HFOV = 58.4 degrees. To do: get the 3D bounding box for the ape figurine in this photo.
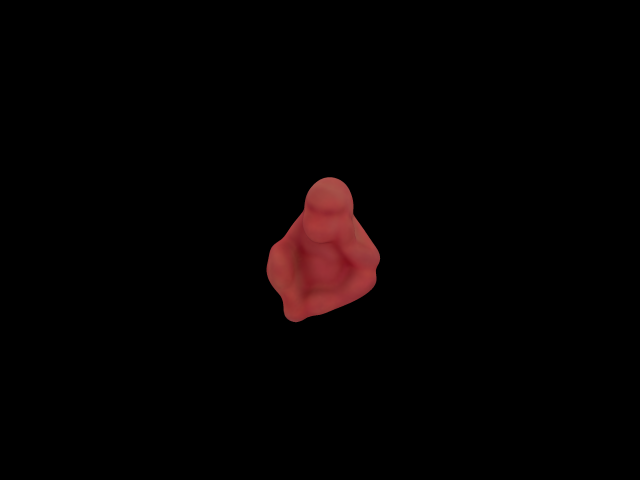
[{"bbox_3d":[0.004,0.001,0.400,0.077,0.092,0.076,7,27,14],"label":"ape figurine"}]
